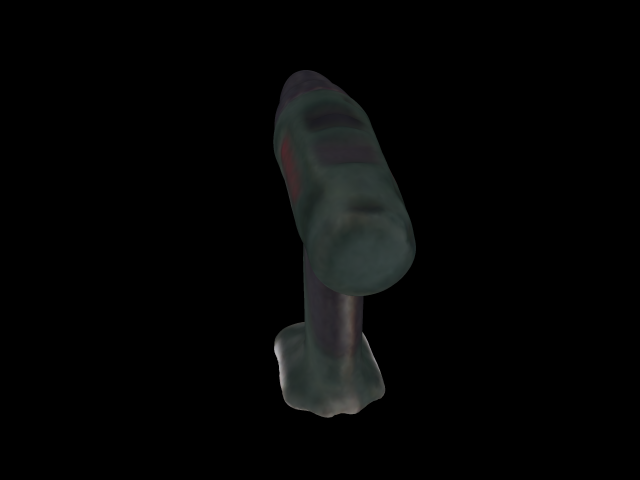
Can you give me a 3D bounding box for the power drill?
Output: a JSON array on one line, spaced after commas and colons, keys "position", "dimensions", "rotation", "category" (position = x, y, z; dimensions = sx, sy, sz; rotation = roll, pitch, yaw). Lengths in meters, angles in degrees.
[{"position": [0.004, 0.001, 0.400], "dimensions": [0.076, 0.208, 0.229], "rotation": [-5, 24, -10], "category": "power drill"}]
